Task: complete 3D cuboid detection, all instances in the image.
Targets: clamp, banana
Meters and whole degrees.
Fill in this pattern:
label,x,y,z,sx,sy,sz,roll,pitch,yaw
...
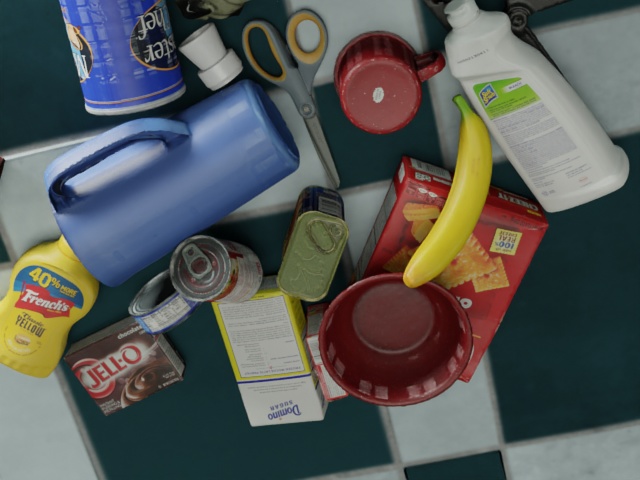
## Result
label,x,y,z,sx,sy,sz,roll,pitch,yaw
clamp,0.200,-0.217,1.076,0.210,0.036,0.165,9,121,0
banana,0.135,-0.042,1.074,0.069,0.037,0.198,16,87,-21

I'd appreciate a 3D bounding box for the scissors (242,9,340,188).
label,x,y,z,sx,sy,sz,roll,pitch,yaw
scissors,-0.003,-0.155,1.117,0.096,0.016,0.201,-33,110,15

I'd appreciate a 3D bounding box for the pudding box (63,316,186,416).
label,x,y,z,sx,sy,sz,roll,pitch,yaw
pudding box,-0.226,0.142,1.240,0.113,0.039,0.090,-27,111,12

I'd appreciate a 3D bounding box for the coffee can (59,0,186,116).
label,x,y,z,sx,sy,sz,roll,pitch,yaw
coffee can,-0.196,-0.205,1.049,0.103,0.103,0.140,-8,114,4

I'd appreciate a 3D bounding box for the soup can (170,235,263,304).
label,x,y,z,sx,sy,sz,roll,pitch,yaw
soup can,-0.107,0.033,1.128,0.069,0.102,0.068,-2,84,17

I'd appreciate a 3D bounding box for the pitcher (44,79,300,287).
label,x,y,z,sx,sy,sz,roll,pitch,yaw
pitcher,-0.151,-0.067,1.093,0.243,0.149,0.145,-29,99,9

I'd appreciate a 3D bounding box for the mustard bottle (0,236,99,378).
label,x,y,z,sx,sy,sz,roll,pitch,yaw
mustard bottle,-0.302,0.060,1.194,0.096,0.058,0.192,31,111,-9

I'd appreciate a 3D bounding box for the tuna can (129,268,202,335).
label,x,y,z,sx,sy,sz,roll,pitch,yaw
tuna can,-0.167,0.065,1.180,0.086,0.086,0.033,-31,112,13

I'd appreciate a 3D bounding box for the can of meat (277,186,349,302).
label,x,y,z,sx,sy,sz,roll,pitch,yaw
can of meat,-0.008,0.001,1.150,0.057,0.084,0.102,17,113,-7

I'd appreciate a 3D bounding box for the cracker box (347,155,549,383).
label,x,y,z,sx,sy,sz,roll,pitch,yaw
cracker box,0.129,0.036,1.172,0.164,0.072,0.214,19,114,-7

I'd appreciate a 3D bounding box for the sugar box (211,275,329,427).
label,x,y,z,sx,sy,sz,roll,pitch,yaw
sugar box,-0.055,0.128,1.225,0.093,0.048,0.176,-7,117,15

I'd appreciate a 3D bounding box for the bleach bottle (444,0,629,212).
label,x,y,z,sx,sy,sz,roll,pitch,yaw
bleach bottle,0.209,-0.143,1.070,0.103,0.068,0.250,-23,121,30

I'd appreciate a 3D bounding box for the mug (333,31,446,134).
label,x,y,z,sx,sy,sz,roll,pitch,yaw
mug,0.071,-0.160,1.078,0.117,0.081,0.093,-18,113,9

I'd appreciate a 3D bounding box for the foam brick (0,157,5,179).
label,x,y,z,sx,sy,sz,roll,pitch,yaw
foam brick,-0.377,-0.053,1.147,0.053,0.051,0.078,19,113,-9

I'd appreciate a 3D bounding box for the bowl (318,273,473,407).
label,x,y,z,sx,sy,sz,roll,pitch,yaw
bowl,0.079,0.095,1.131,0.162,0.055,0.162,1,115,1

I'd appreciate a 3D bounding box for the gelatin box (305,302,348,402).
label,x,y,z,sx,sy,sz,roll,pitch,yaw
gelatin box,0.008,0.127,1.213,0.030,0.073,0.089,-14,114,8
